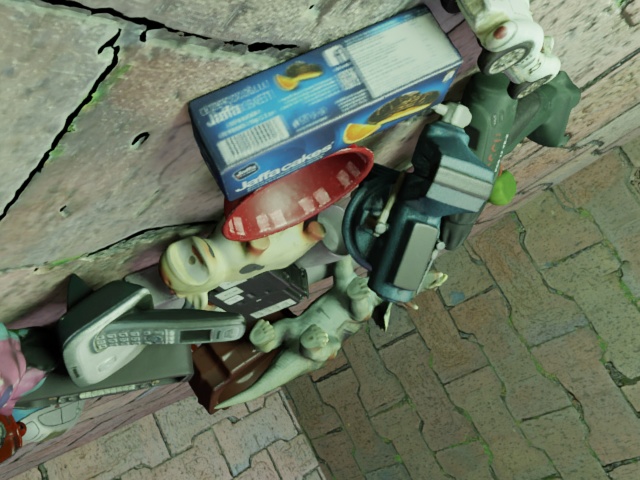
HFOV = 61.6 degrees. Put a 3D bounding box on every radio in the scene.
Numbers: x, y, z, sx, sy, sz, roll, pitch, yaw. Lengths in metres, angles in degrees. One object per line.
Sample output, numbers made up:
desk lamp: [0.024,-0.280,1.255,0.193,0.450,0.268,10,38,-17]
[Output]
radio: [-0.287,0.167,0.706,0.230,0.073,0.131,-5,162,-16]

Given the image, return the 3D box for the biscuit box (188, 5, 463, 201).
biscuit box: [0.004,-0.103,0.410,0.203,0.059,0.062,-26,168,-10]

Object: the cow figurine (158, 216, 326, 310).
cow figurine: [-0.099,0.013,0.623,0.195,0.085,0.127,-17,157,-47]

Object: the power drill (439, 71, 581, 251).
power drill: [0.228,-0.114,0.679,0.207,0.086,0.231,-28,138,-23]

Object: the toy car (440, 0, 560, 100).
toy car: [0.157,-0.170,0.446,0.056,0.073,0.201,-31,168,27]

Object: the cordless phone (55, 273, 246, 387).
cordless phone: [-0.177,0.102,0.584,0.184,0.089,0.146,4,147,-13]

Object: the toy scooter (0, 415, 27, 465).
toy scooter: [-0.394,0.232,0.597,0.135,0.075,0.184,-18,167,-40]

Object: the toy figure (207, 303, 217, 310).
toy figure: [-0.192,0.090,0.789,0.154,0.057,0.064,-19,-154,-41]

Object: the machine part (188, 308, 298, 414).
machine part: [-0.134,0.207,0.962,0.201,0.087,0.201,-30,155,-30]

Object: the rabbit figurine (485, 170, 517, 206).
rabbit figurine: [0.171,-0.075,0.792,0.170,0.121,0.159,-33,-169,-31]

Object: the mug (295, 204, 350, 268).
mug: [-0.002,-0.002,0.802,0.107,0.080,0.109,-24,-178,42]

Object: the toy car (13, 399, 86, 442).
toy car: [-0.431,0.260,0.845,0.109,0.103,0.161,-34,169,21]

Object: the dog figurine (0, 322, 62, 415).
dog figurine: [-0.343,0.128,0.491,0.191,0.108,0.219,-24,170,-26]

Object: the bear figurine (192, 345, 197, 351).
bear figurine: [-0.169,0.171,1.106,0.196,0.132,0.120,-47,169,0]

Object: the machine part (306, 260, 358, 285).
machine part: [-0.003,0.030,0.915,0.243,0.079,0.079,-19,165,-41]

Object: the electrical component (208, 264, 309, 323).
electrical component: [-0.095,0.054,0.746,0.115,0.058,0.134,-24,141,18]

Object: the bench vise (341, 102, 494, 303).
bench vise: [0.090,-0.054,0.620,0.129,0.223,0.241,3,-166,-16]

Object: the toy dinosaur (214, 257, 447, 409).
toy dinosaur: [0.012,0.141,0.869,0.405,0.131,0.192,-38,144,-10]
